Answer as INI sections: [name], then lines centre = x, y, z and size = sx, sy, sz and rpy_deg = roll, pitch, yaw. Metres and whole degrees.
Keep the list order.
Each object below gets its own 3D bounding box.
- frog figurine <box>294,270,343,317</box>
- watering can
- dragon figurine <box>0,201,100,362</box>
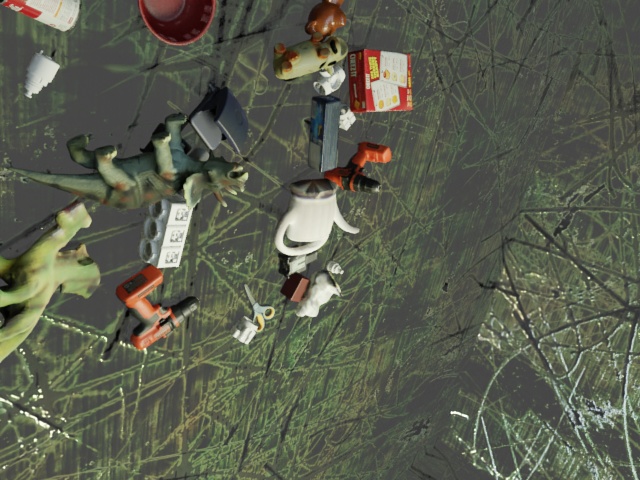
[frog figurine]
centre = -0.018, 0.172, 1.630
size = 0.160, 0.123, 0.136
rpy_deg = -29, -5, -4
[watering can]
centre = 0.005, -0.075, 1.492
size = 0.105, 0.220, 0.350
rpy_deg = 28, 31, 37
[dragon figurine]
centre = -0.528, 0.106, 0.991
size = 0.123, 0.404, 0.244
rpy_deg = 31, 23, 27
